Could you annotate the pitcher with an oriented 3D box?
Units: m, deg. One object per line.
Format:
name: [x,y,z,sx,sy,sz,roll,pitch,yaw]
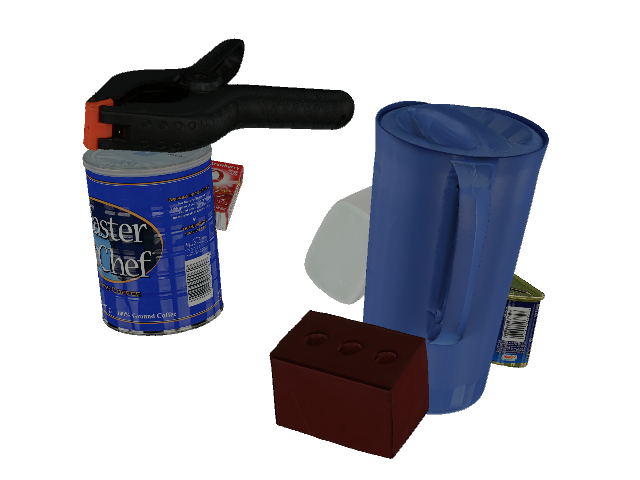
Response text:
pitcher: [0.097,0.020,0.856,0.145,0.243,0.148,25,31,37]

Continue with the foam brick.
foam brick: [0.017,0.082,0.614,0.078,0.051,0.052,12,31,24]

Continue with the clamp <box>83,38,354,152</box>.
clamp: [-0.077,-0.091,0.664,0.171,0.039,0.120,-11,29,-36]

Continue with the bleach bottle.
bleach bottle: [0.090,-0.025,1.061,0.068,0.103,0.250,38,35,18]

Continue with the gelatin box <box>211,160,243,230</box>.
gelatin box: [-0.130,-0.052,1.092,0.089,0.073,0.030,11,-44,4]

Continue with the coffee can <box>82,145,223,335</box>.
coffee can: [-0.135,-0.007,0.875,0.103,0.140,0.103,-2,20,1]

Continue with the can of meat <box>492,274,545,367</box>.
can of meat: [0.201,0.086,1.193,0.057,0.084,0.102,4,14,-18]
